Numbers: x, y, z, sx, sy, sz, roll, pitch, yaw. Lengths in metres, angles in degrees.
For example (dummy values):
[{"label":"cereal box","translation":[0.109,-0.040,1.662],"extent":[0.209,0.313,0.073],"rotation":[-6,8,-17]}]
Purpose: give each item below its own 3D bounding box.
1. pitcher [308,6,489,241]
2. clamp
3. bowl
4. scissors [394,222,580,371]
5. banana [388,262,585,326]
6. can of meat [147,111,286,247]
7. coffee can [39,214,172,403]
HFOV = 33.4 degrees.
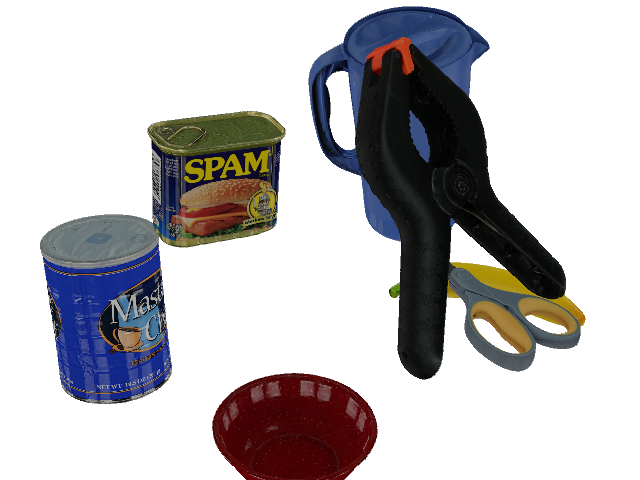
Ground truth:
[{"label":"pitcher","translation":[0.087,-0.118,1.156],"extent":[0.149,0.243,0.144],"rotation":[23,48,29]},{"label":"clamp","translation":[0.058,-0.016,0.556],"extent":[0.120,0.171,0.039],"rotation":[-37,11,-39]},{"label":"bowl","translation":[-0.025,0.202,1.054],"extent":[0.162,0.055,0.162],"rotation":[1,31,-1]},{"label":"scissors","translation":[0.132,0.035,0.838],"extent":[0.096,0.016,0.202],"rotation":[-2,32,-14]},{"label":"banana","translation":[0.173,0.055,1.103],"extent":[0.198,0.037,0.069],"rotation":[7,41,12]},{"label":"can of meat","translation":[-0.081,-0.047,0.825],"extent":[0.102,0.084,0.057],"rotation":[-10,32,-24]},{"label":"coffee can","translation":[-0.190,0.060,0.958],"extent":[0.103,0.140,0.103],"rotation":[-2,24,1]}]
